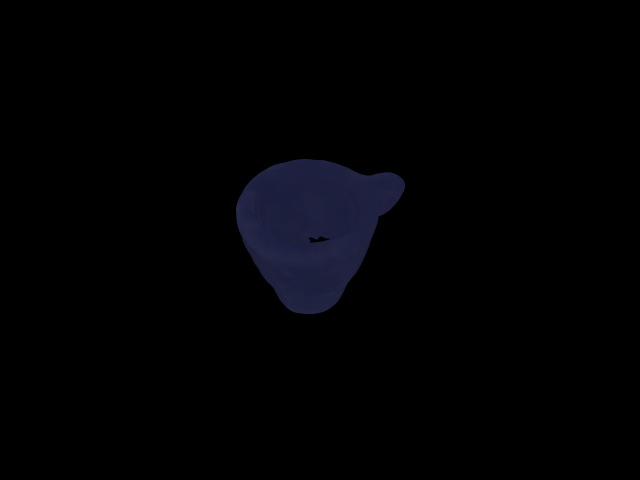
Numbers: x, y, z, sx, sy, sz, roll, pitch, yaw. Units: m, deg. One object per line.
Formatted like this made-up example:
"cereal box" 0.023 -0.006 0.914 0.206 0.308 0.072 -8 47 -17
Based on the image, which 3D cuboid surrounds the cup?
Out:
"cup" 0.004 0.001 0.400 0.118 0.095 0.091 -22 52 -18
